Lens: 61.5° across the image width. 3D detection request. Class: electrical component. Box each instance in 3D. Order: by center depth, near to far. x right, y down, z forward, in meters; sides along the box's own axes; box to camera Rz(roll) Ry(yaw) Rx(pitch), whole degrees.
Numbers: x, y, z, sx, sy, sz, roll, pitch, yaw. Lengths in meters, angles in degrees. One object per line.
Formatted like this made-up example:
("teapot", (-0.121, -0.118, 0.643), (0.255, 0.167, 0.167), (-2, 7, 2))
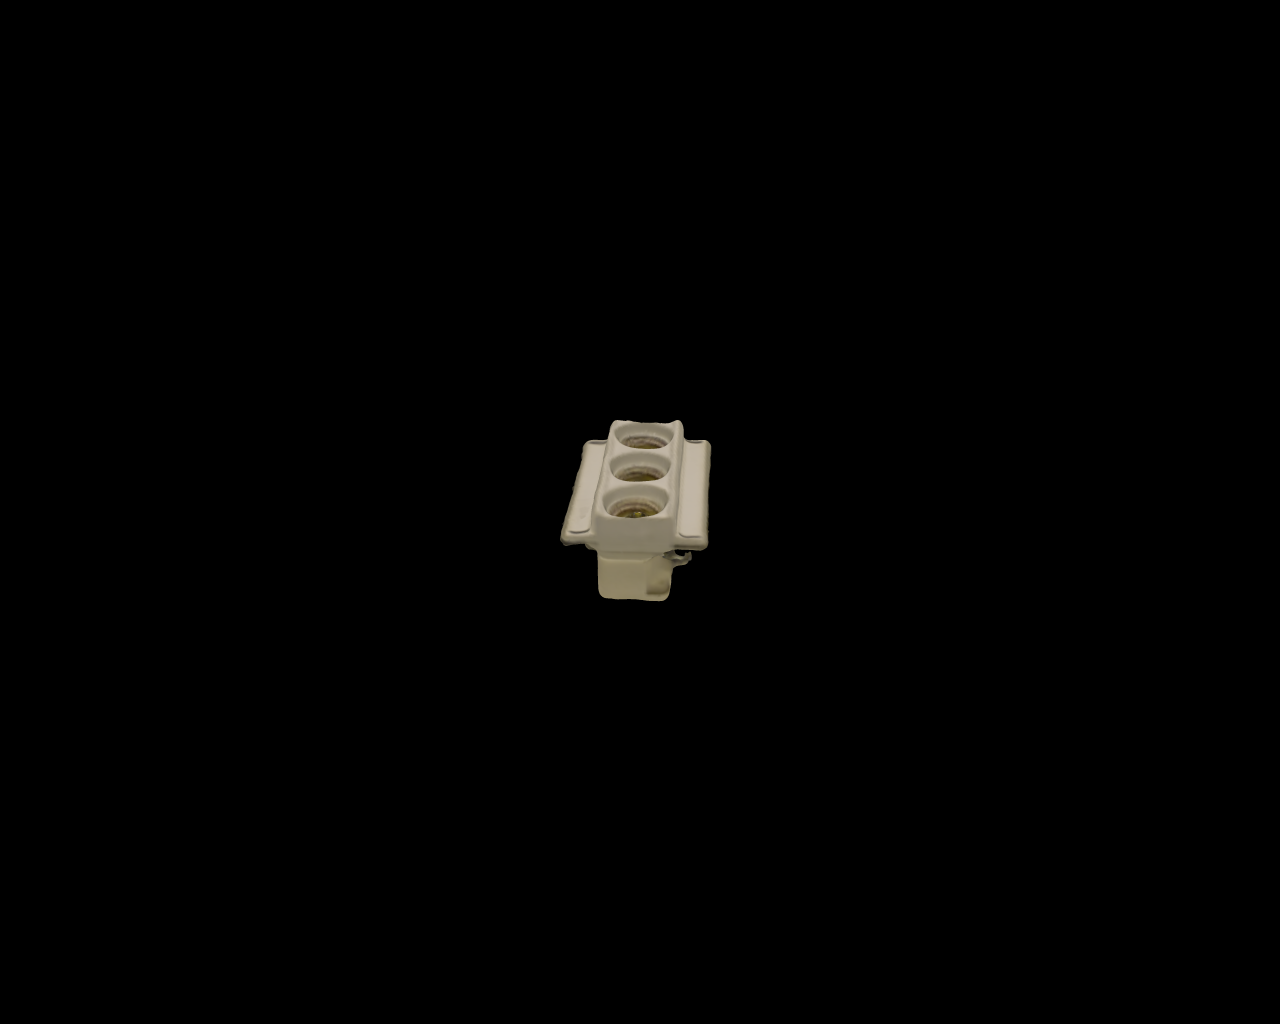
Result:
("electrical component", (0.001, -0.003, 0.650), (0.079, 0.063, 0.121), (2, 31, 3))
